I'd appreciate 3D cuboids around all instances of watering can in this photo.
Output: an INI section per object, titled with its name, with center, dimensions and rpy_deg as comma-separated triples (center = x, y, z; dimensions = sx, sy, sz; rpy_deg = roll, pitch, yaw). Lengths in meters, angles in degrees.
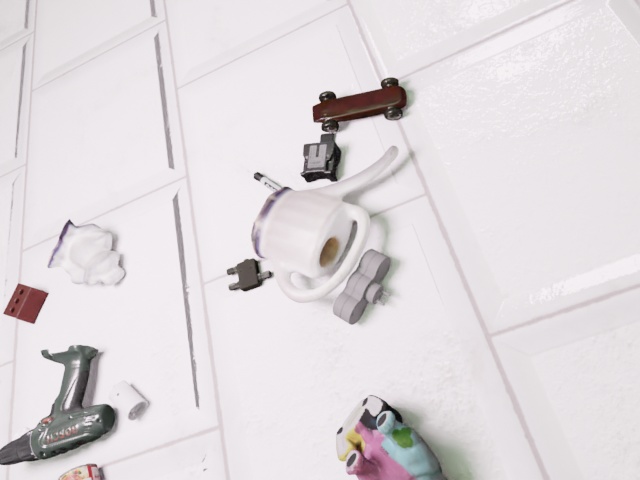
[watering can]
center = 0.003, -0.050, 0.985
dimensions = 0.225, 0.102, 0.352
rpy_deg = 17, 70, 29

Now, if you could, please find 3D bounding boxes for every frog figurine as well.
[frog figurine]
center = -0.514, 0.040, 1.172
dimensions = 0.159, 0.121, 0.140
rpy_deg = 25, 66, -7
